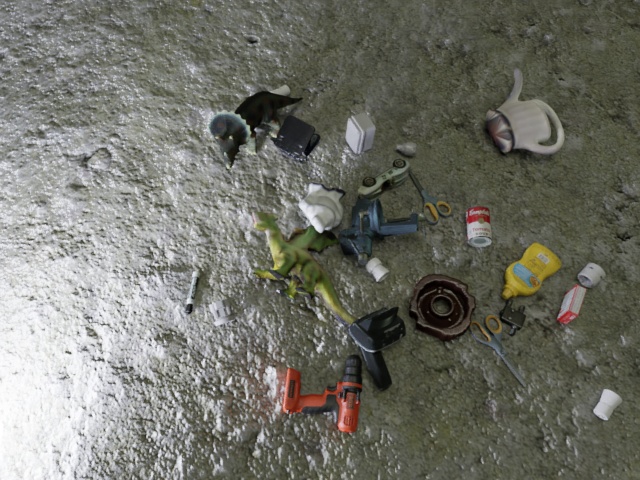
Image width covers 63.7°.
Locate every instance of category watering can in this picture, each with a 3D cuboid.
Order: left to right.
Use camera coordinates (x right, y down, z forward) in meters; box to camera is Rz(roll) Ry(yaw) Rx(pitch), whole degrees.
[{"bbox_3d":[0.643,-0.410,1.676,0.225,0.354,0.102,-15,-27,-8],"label":"watering can"}]

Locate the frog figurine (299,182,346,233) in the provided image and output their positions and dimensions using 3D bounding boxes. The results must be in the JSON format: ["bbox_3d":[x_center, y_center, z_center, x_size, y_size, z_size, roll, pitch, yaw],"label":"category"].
[{"bbox_3d":[0.004,-0.074,1.465,0.136,0.163,0.121,31,-45,-30],"label":"frog figurine"}]

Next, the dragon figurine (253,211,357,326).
[{"bbox_3d":[-0.026,0.054,1.420,0.411,0.248,0.119,31,-33,2],"label":"dragon figurine"}]
